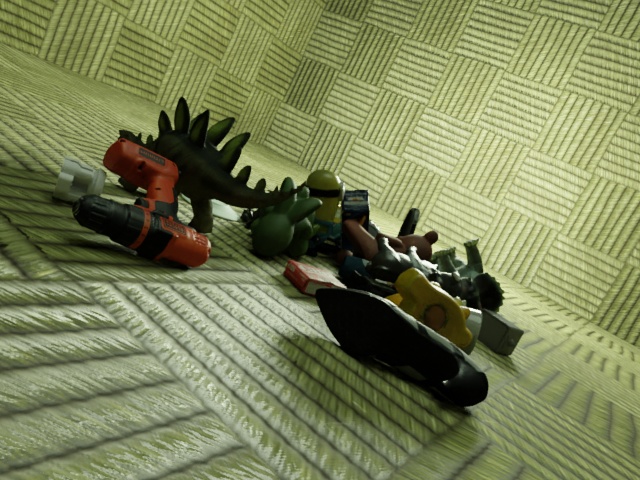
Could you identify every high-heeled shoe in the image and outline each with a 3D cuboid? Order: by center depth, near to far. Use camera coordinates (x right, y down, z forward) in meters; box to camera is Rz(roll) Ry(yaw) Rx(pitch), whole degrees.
[{"bbox_3d":[0.114,0.136,0.731,0.249,0.086,0.145,37,10,29],"label":"high-heeled shoe"}]

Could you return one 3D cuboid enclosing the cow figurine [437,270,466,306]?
[{"bbox_3d":[0.237,0.116,1.085,0.168,0.098,0.068,35,7,41],"label":"cow figurine"}]

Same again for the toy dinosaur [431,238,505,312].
[{"bbox_3d":[0.350,0.108,1.344,0.131,0.192,0.404,-17,-7,4],"label":"toy dinosaur"}]

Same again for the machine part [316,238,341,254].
[{"bbox_3d":[-0.003,-0.004,1.275,0.084,0.039,0.139,12,17,-27],"label":"machine part"}]

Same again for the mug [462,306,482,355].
[{"bbox_3d":[0.220,0.151,0.939,0.107,0.080,0.109,16,14,11],"label":"mug"}]

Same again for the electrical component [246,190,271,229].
[{"bbox_3d":[-0.104,-0.053,1.115,0.078,0.102,0.045,47,9,-23],"label":"electrical component"}]

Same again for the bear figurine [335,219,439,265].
[{"bbox_3d":[0.151,0.018,1.170,0.196,0.120,0.132,-14,39,-32],"label":"bear figurine"}]

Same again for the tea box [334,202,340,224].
[{"bbox_3d":[-0.001,-0.067,1.427,0.068,0.098,0.169,33,10,32],"label":"tea box"}]

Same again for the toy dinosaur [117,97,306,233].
[{"bbox_3d":[-0.205,-0.117,0.880,0.472,0.198,0.105,31,14,35],"label":"toy dinosaur"}]

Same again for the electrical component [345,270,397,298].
[{"bbox_3d":[0.110,0.101,0.978,0.119,0.047,0.075,20,12,-32],"label":"electrical component"}]

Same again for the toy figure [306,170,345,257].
[{"bbox_3d":[-0.006,-0.059,1.133,0.082,0.180,0.089,32,14,39],"label":"toy figure"}]

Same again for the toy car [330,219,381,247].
[{"bbox_3d":[0.103,-0.009,1.380,0.162,0.103,0.109,24,11,0],"label":"toy car"}]

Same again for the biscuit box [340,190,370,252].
[{"bbox_3d":[0.079,-0.034,1.230,0.063,0.059,0.202,-2,-30,1],"label":"biscuit box"}]

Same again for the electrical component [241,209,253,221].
[{"bbox_3d":[-0.138,-0.045,1.179,0.063,0.021,0.094,28,9,8],"label":"electrical component"}]

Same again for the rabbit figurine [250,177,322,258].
[{"bbox_3d":[-0.061,-0.028,0.993,0.121,0.159,0.170,36,25,-2],"label":"rabbit figurine"}]

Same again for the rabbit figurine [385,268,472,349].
[{"bbox_3d":[0.158,0.117,0.845,0.162,0.122,0.173,16,-7,-13],"label":"rabbit figurine"}]

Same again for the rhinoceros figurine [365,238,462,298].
[{"bbox_3d":[0.177,0.060,0.996,0.190,0.073,0.112,19,12,-21],"label":"rhinoceros figurine"}]

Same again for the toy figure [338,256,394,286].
[{"bbox_3d":[0.111,0.084,1.058,0.154,0.057,0.064,27,48,-5],"label":"toy figure"}]

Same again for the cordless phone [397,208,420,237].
[{"bbox_3d":[0.202,0.011,1.289,0.089,0.184,0.146,26,9,26],"label":"cordless phone"}]
